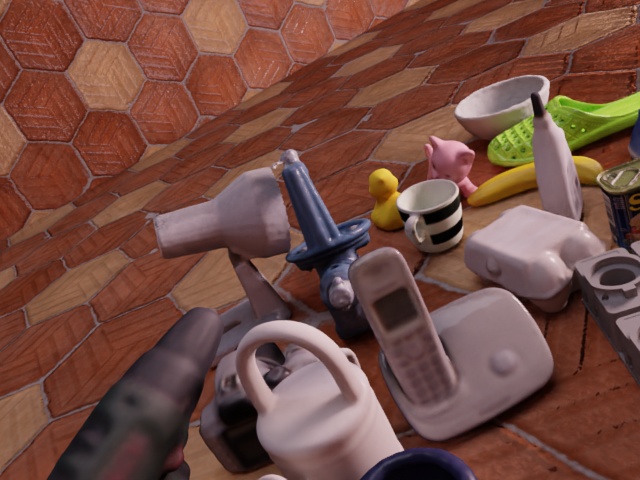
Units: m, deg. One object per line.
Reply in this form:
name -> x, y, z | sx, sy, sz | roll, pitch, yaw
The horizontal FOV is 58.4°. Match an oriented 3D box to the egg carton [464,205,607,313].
egg carton -> 0.234, 0.018, 0.641 | 0.107, 0.069, 0.150 | -32, 25, -13

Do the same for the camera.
camera -> -0.057, 0.153, 0.619 | 0.143, 0.101, 0.136 | -24, 25, 4

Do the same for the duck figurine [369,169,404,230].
duck figurine -> 0.108, -0.071, 0.916 | 0.077, 0.086, 0.104 | -24, 25, 4

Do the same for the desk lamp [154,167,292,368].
desk lamp -> -0.116, 0.030, 0.780 | 0.203, 0.214, 0.117 | -30, 25, -8

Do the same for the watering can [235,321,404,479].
watering can -> -0.001, 0.149, 0.460 | 0.101, 0.194, 0.172 | -23, 25, 7

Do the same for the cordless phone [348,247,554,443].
cordless phone -> 0.113, 0.074, 0.509 | 0.147, 0.185, 0.094 | -28, 25, -5

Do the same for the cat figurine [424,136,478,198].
cat figurine -> 0.194, -0.115, 0.882 | 0.067, 0.118, 0.127 | -27, 25, -3

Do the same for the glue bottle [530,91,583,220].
glue bottle -> 0.285, -0.102, 0.702 | 0.037, 0.173, 0.078 | -6, 31, 36

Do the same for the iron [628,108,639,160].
iron -> 0.449, -0.142, 0.660 | 0.119, 0.142, 0.257 | -31, 25, -9

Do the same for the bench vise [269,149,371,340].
bench vise -> 0.017, -0.004, 0.711 | 0.121, 0.220, 0.206 | -31, 25, -11

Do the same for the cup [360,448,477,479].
cup -> 0.065, 0.209, 0.397 | 0.117, 0.095, 0.092 | -10, 29, 31

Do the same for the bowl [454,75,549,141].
bowl -> 0.328, -0.224, 1.017 | 0.167, 0.075, 0.167 | -21, 25, 11

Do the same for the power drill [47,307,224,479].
power drill -> -0.116, 0.198, 0.456 | 0.075, 0.209, 0.230 | -3, 33, 40
